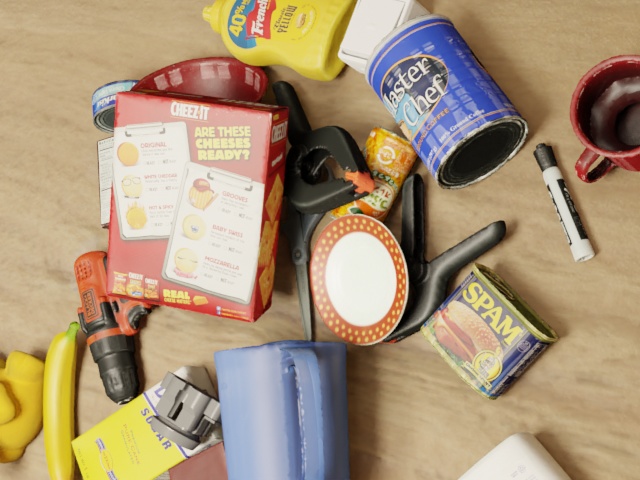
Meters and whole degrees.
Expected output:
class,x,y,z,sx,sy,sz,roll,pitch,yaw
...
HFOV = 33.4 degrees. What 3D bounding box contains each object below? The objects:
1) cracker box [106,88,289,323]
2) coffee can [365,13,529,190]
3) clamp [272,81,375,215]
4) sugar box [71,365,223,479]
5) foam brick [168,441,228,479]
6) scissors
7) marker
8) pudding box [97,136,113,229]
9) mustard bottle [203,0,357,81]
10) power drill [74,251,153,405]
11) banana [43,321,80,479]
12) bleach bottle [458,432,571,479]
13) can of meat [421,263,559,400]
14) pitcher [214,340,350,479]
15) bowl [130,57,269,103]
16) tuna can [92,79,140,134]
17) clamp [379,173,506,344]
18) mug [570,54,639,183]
class,x,y,z,sx,sy,sz,roll,pitch,yaw
cracker box,-0.124,-0.037,1.078,0.164,0.072,0.214,9,105,13
coffee can,0.121,-0.134,1.036,0.103,0.102,0.140,-39,64,17
clamp,-0.016,-0.088,1.108,0.210,0.036,0.164,11,79,49
sugar box,-0.186,0.221,1.174,0.176,0.048,0.093,-36,64,20
foam brick,-0.110,0.250,1.121,0.078,0.052,0.051,-30,67,20
scissors,-0.007,0.001,1.133,0.096,0.016,0.202,-30,67,22
marker,0.228,-0.037,1.003,0.020,0.020,0.121,-26,68,23
pudding box,-0.216,-0.073,1.255,0.090,0.039,0.113,-14,71,28
mustard bottle,-0.052,-0.238,1.182,0.192,0.058,0.096,17,81,32
power drill,-0.189,0.073,1.199,0.188,0.057,0.184,-25,72,22
banana,-0.302,0.193,1.239,0.070,0.037,0.198,169,102,-72
bleach bottle,0.221,0.292,0.917,0.103,0.068,0.251,-45,64,16
can of meat,0.156,0.086,0.999,0.084,0.057,0.102,-50,61,15
pitcher,-0.028,0.218,1.030,0.145,0.149,0.243,-10,78,27
bowl,-0.133,-0.143,1.183,0.162,0.055,0.162,-6,36,5
tuna can,-0.223,-0.155,1.248,0.086,0.086,0.034,-16,70,26
clamp,0.108,0.030,1.047,0.120,0.039,0.171,23,98,40
mug,0.272,-0.099,0.954,0.093,0.081,0.117,41,101,30
